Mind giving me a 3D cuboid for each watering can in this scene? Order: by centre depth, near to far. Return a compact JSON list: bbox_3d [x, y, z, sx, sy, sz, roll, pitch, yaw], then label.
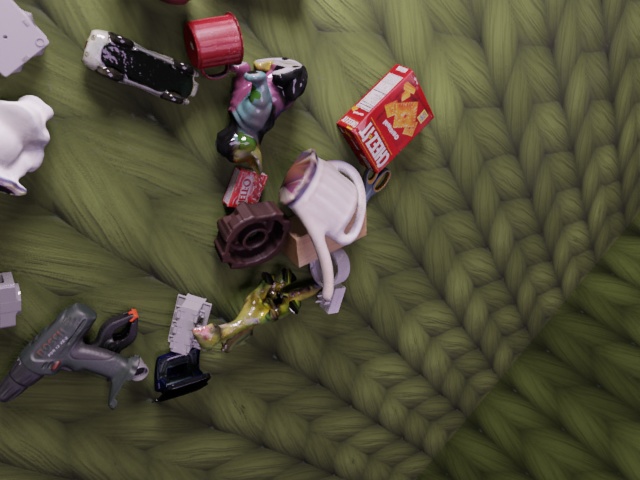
[{"bbox_3d":[0.003,-0.058,1.150,0.222,0.103,0.355,36,53,-23],"label":"watering can"}]

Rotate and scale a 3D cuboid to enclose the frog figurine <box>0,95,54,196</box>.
[{"bbox_3d":[-0.495,-0.158,0.794,0.136,0.122,0.162,28,61,-37],"label":"frog figurine"}]

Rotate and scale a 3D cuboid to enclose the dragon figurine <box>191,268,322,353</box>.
[{"bbox_3d":[-0.153,0.191,1.280,0.240,0.123,0.410,-41,162,21],"label":"dragon figurine"}]
